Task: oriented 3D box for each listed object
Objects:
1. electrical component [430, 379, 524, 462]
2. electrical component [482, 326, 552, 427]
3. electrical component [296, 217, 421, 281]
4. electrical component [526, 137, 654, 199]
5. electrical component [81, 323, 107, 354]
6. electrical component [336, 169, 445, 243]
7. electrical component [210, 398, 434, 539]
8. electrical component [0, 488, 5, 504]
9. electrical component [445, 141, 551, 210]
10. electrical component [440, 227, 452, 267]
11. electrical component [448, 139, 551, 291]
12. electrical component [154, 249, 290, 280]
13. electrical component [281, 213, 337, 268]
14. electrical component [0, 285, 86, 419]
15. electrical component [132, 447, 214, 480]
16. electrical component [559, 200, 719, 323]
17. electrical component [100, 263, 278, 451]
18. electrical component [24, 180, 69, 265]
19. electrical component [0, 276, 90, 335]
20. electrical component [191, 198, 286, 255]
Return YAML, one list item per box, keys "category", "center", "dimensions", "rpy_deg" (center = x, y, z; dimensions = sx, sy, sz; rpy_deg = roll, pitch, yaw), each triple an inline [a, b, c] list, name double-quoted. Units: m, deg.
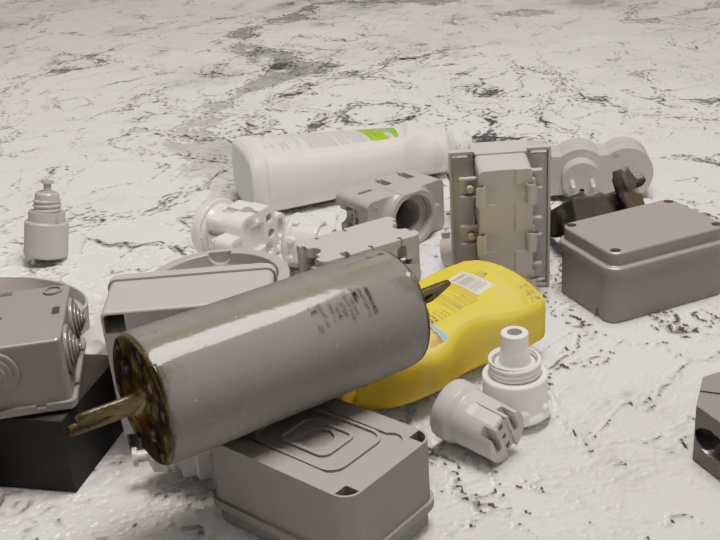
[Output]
- category: "electrical component"
  center: [0.073, 0.094, 0.669]
  dimensions: [0.046, 0.040, 0.040]
  rpy_deg: [24, 36, 38]
- category: "electrical component"
  center: [0.100, 0.067, 0.696]
  dimensions: [0.048, 0.062, 0.048]
  rpy_deg: [-4, 25, 2]
- category: "electrical component"
  center: [0.000, 0.000, 0.867]
  dimensions: [0.089, 0.055, 0.050]
  rpy_deg: [-17, 27, -25]
- category: "electrical component"
  center: [0.212, -0.092, 1.037]
  dimensions: [0.138, 0.052, 0.073]
  rpy_deg: [-2, 25, 6]
- category: "electrical component"
  center: [-0.186, 0.059, 0.785]
  dimensions: [0.043, 0.043, 0.062]
  rpy_deg: [-11, 24, -14]
- category: "electrical component"
  center: [0.031, -0.054, 0.987]
  dimensions: [0.089, 0.050, 0.056]
  rpy_deg: [-21, 29, -33]
- category: "electrical component"
  center: [-0.022, 0.118, 0.611]
  dimensions: [0.113, 0.057, 0.078]
  rpy_deg: [15, 30, 37]
- category: "electrical component"
  center: [-0.272, 0.134, 0.627]
  dimensions: [0.100, 0.048, 0.099]
  rpy_deg: [2, 25, 15]
- category: "electrical component"
  center: [0.126, -0.074, 0.981]
  dimensions: [0.062, 0.061, 0.096]
  rpy_deg: [-30, 28, -3]
- category: "electrical component"
  center: [0.095, -0.020, 0.918]
  dimensions: [0.046, 0.040, 0.040]
  rpy_deg: [-2, 24, 21]
- category: "electrical component"
  center: [0.112, -0.034, 0.844]
  dimensions: [0.079, 0.121, 0.063]
  rpy_deg: [-4, 27, 2]
- category: "electrical component"
  center: [-0.104, 0.033, 0.807]
  dimensions: [0.108, 0.060, 0.108]
  rpy_deg: [-4, 24, 2]
- category: "electrical component"
  center: [-0.036, -0.023, 0.939]
  dimensions: [0.062, 0.048, 0.048]
  rpy_deg: [10, 27, 14]
- category: "electrical component"
  center: [-0.223, 0.051, 0.676]
  dimensions: [0.100, 0.048, 0.099]
  rpy_deg: [-8, 24, -7]
- category: "electrical component"
  center: [-0.100, 0.109, 0.663]
  dimensions: [0.078, 0.040, 0.040]
  rpy_deg: [-8, 25, -8]
- category: "electrical component"
  center: [0.223, -0.010, 0.850]
  dimensions: [0.113, 0.057, 0.078]
  rpy_deg: [-14, 26, -19]
- category: "electrical component"
  center: [-0.104, 0.057, 0.699]
  dimensions: [0.109, 0.108, 0.056]
  rpy_deg: [-5, 27, -1]
- category: "electrical component"
  center: [-0.290, -0.044, 0.995]
  dimensions: [0.040, 0.078, 0.040]
  rpy_deg: [5, 12, -1]
- category: "electrical component"
  center: [-0.255, 0.038, 0.817]
  dimensions: [0.099, 0.064, 0.099]
  rpy_deg: [-4, 24, 2]
- category: "electrical component"
  center: [-0.112, -0.032, 0.957]
  dimensions: [0.057, 0.058, 0.078]
  rpy_deg: [15, 31, 30]
